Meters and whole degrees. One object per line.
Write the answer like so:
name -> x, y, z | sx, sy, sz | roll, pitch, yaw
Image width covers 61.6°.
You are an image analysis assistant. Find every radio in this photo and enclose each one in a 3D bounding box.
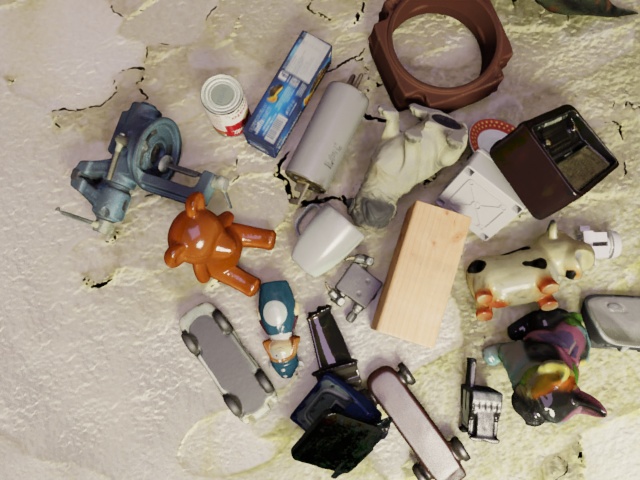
radio -> 0.356, -0.125, 0.811 | 0.229, 0.073, 0.131 | -25, 78, -46

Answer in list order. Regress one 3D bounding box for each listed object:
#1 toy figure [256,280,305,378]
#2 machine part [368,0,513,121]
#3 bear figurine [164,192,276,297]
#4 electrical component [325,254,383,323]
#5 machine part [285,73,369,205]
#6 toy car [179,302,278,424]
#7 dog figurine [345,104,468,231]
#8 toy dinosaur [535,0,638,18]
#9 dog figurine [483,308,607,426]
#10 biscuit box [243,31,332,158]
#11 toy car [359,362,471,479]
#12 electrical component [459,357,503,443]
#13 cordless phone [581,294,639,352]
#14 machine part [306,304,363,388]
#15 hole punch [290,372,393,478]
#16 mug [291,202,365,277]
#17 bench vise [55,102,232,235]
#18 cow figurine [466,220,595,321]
toy figure -> -0.064, 0.142, 0.844 | 0.064, 0.058, 0.154 | -12, 83, 34
machine part -> 0.197, -0.316, 0.890 | 0.201, 0.087, 0.201 | -22, 84, -2
bear figurine -> -0.143, 0.008, 0.788 | 0.132, 0.196, 0.120 | 19, 80, 0
electrical component -> 0.055, 0.071, 0.858 | 0.078, 0.045, 0.102 | 42, 84, 6
machine part -> 0.012, -0.165, 0.871 | 0.079, 0.079, 0.243 | 26, 82, 2
toy car -> -0.143, 0.189, 0.836 | 0.073, 0.056, 0.201 | -35, 86, -11
dog figurine -> 0.140, -0.105, 0.854 | 0.172, 0.190, 0.121 | 1, 39, -21
toy dinosaur -> 0.360, -0.429, 0.852 | 0.405, 0.131, 0.192 | 27, 63, -8
dog figurine -> 0.337, 0.177, 0.763 | 0.191, 0.219, 0.108 | -38, 88, -4
biscuit box -> -0.052, -0.238, 0.887 | 0.059, 0.063, 0.202 | 30, 84, 2
toy car -> 0.146, 0.284, 0.829 | 0.089, 0.053, 0.202 | -38, 81, 0
electrical component -> 0.246, 0.243, 0.826 | 0.048, 0.075, 0.119 | 7, 80, 1
cordless phone -> 0.489, 0.129, 0.788 | 0.147, 0.184, 0.088 | 4, 87, -1
machine part -> 0.015, 0.171, 0.845 | 0.084, 0.039, 0.139 | -17, 83, 14
hole punch -> 0.024, 0.276, 0.806 | 0.115, 0.092, 0.142 | 29, 108, -22
mug -> -0.002, -0.003, 0.853 | 0.110, 0.080, 0.107 | 41, 91, 22
bench vise -> -0.260, -0.097, 0.834 | 0.241, 0.128, 0.223 | 18, 73, 14
cow figurine -> 0.327, 0.044, 0.840 | 0.195, 0.085, 0.127 | -14, 48, 11
